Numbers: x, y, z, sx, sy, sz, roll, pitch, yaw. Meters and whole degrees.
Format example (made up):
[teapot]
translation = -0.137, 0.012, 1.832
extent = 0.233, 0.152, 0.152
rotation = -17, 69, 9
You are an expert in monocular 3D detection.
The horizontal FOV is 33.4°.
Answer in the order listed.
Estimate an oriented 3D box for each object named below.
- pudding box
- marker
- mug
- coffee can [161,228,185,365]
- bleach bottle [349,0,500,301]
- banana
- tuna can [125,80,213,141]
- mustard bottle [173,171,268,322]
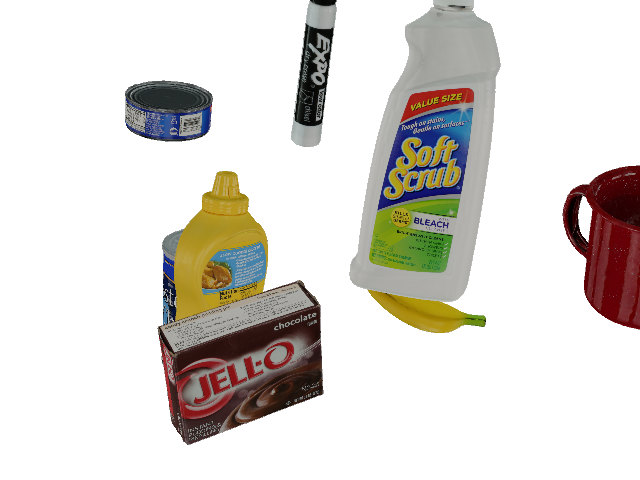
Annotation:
[pudding box]
translation = -0.055, 0.086, 0.761
extent = 0.113, 0.090, 0.039
rotation = -19, 42, -21
[marker]
translation = -0.002, -0.113, 0.640
extent = 0.020, 0.121, 0.020
rotation = 6, 33, -4
[mug]
translation = 0.213, 0.002, 0.723
extent = 0.093, 0.081, 0.117
rotation = -28, 40, -35
[coffee can]
translation = -0.121, 0.068, 1.163
extent = 0.103, 0.140, 0.103
rotation = 3, 22, -1
[bleach bottle]
translation = 0.085, -0.080, 0.854
extent = 0.103, 0.251, 0.068
rotation = 10, 22, 13
[banana]
translation = 0.092, 0.059, 1.168
extent = 0.069, 0.037, 0.198
rotation = 4, 19, -36
[tuna can]
translation = -0.150, -0.128, 1.053
extent = 0.086, 0.034, 0.086
rotation = 5, 27, -3
[mustard bottle]
translation = -0.089, 0.033, 0.950
extent = 0.058, 0.192, 0.096
rotation = 18, 20, 39
